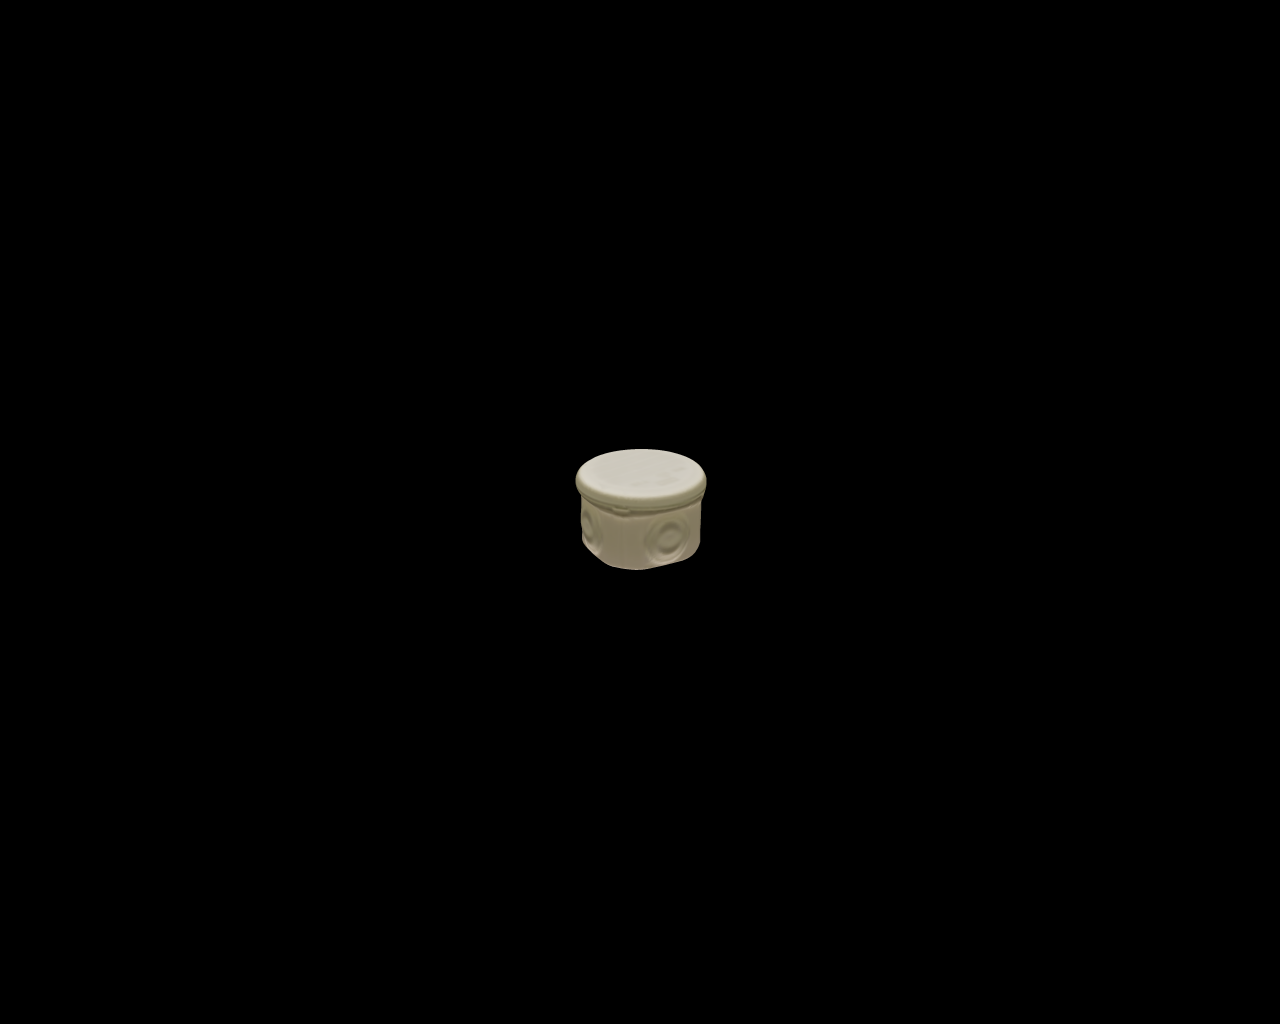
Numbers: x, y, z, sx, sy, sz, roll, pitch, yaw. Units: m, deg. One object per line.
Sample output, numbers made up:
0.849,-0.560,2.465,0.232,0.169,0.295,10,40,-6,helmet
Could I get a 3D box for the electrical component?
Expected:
0.001,-0.003,0.650,0.080,0.050,0.080,0,25,0,electrical component
